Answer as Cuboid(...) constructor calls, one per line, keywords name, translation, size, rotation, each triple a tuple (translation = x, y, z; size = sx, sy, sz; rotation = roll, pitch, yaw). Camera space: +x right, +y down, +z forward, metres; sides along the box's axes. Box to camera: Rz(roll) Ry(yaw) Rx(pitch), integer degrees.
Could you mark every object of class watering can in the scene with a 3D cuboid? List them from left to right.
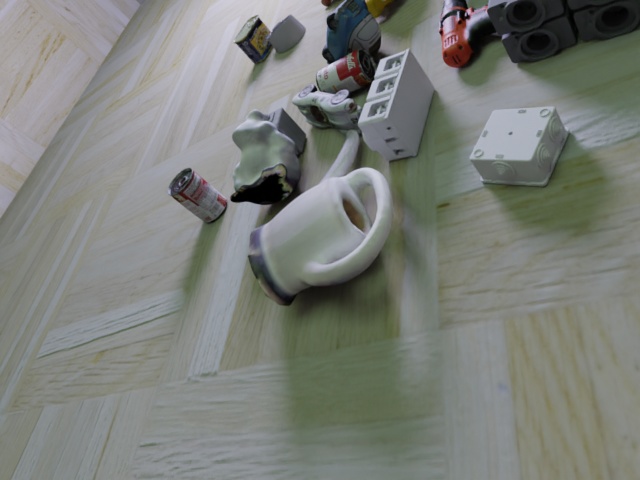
Cuboid(name="watering can", translation=(0.002, -0.038, 0.765), size=(0.222, 0.102, 0.355), rotation=(-33, 29, 17))

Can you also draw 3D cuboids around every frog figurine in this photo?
Cuboid(name="frog figurine", translation=(-0.105, -0.148, 0.932), size=(0.135, 0.122, 0.163), rotation=(-42, 48, 36))
